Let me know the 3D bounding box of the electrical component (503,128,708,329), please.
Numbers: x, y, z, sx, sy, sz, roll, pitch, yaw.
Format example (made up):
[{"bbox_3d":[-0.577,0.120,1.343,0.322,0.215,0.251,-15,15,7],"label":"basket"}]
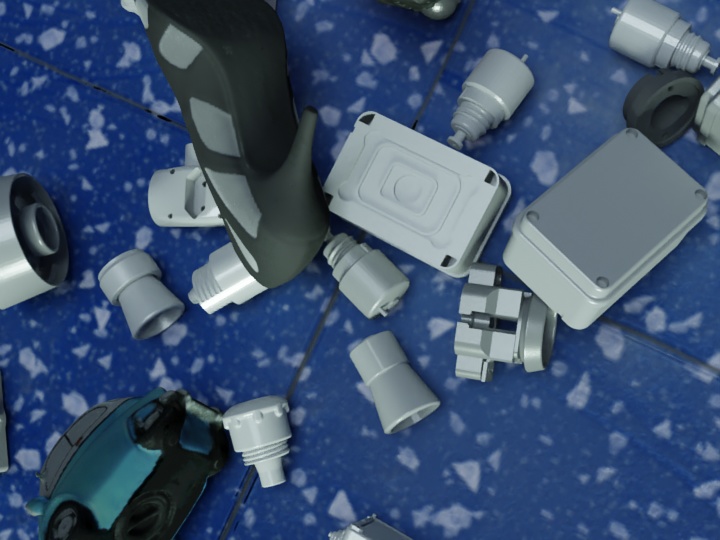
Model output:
[{"bbox_3d":[0.157,-0.028,0.690,0.113,0.057,0.078,-38,73,-20],"label":"electrical component"}]

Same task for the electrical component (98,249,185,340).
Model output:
[{"bbox_3d":[-0.165,0.018,0.809,0.045,0.045,0.055,-39,75,9],"label":"electrical component"}]

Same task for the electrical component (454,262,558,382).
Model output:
[{"bbox_3d":[0.100,0.038,0.724,0.057,0.058,0.078,8,87,20],"label":"electrical component"}]

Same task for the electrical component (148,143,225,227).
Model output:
[{"bbox_3d":[-0.113,-0.072,0.803,0.077,0.043,0.079,1,85,16],"label":"electrical component"}]

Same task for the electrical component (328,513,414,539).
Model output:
[{"bbox_3d":[0.016,0.211,0.728,0.096,0.062,0.061,27,92,17],"label":"electrical component"}]

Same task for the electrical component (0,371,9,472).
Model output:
[{"bbox_3d":[-0.327,0.122,0.843,0.100,0.048,0.099,-10,82,15],"label":"electrical component"}]

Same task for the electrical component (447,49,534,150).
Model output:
[{"bbox_3d":[0.087,-0.117,0.744,0.040,0.040,0.078,33,78,17],"label":"electrical component"}]

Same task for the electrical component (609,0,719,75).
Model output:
[{"bbox_3d":[0.205,-0.153,0.721,0.078,0.040,0.040,31,93,16],"label":"electrical component"}]

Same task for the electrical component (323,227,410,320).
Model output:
[{"bbox_3d":[0.000,0.000,0.765,0.040,0.040,0.078,-46,74,7],"label":"electrical component"}]

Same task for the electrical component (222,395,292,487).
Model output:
[{"bbox_3d":[-0.069,0.123,0.771,0.048,0.048,0.062,-16,86,14],"label":"electrical component"}]

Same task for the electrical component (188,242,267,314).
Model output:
[{"bbox_3d":[-0.090,0.002,0.789,0.081,0.043,0.043,-30,77,12],"label":"electrical component"}]

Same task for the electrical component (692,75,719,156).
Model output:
[{"bbox_3d":[0.265,-0.117,0.665,0.056,0.109,0.108,44,97,13],"label":"electrical component"}]

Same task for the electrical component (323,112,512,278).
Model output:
[{"bbox_3d":[0.040,-0.052,0.750,0.113,0.057,0.078,28,93,17],"label":"electrical component"}]

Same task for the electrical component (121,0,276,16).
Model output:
[{"bbox_3d":[-0.117,-0.243,0.815,0.109,0.056,0.108,5,86,17],"label":"electrical component"}]

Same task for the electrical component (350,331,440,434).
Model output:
[{"bbox_3d":[0.021,0.076,0.751,0.044,0.044,0.065,-34,72,10],"label":"electrical component"}]

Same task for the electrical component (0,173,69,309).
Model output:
[{"bbox_3d":[-0.266,-0.023,0.817,0.064,0.099,0.099,-16,80,8],"label":"electrical component"}]
